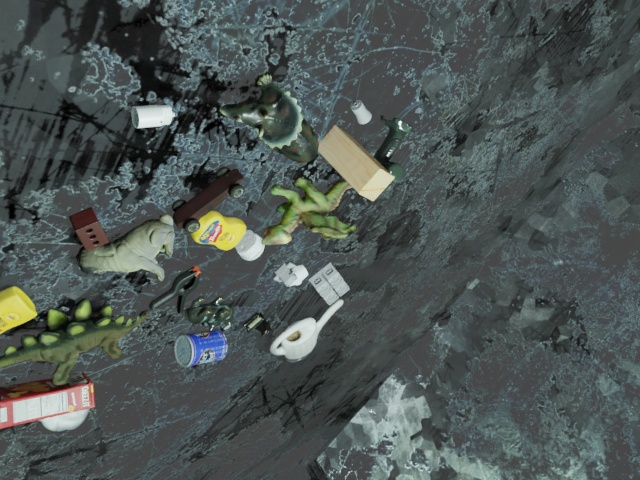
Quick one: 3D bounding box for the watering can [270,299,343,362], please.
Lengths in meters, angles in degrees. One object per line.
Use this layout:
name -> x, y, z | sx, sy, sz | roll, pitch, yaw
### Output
watering can -> -0.048, 0.378, 2.099 | 0.350, 0.106, 0.219 | -28, 148, -19

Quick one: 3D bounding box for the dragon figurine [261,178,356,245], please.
dragon figurine -> 0.004, -0.074, 1.467 | 0.413, 0.247, 0.119 | -18, 137, -29

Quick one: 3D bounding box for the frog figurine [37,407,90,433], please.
frog figurine -> -0.732, 0.462, 1.454 | 0.140, 0.123, 0.156 | -62, 150, -32
